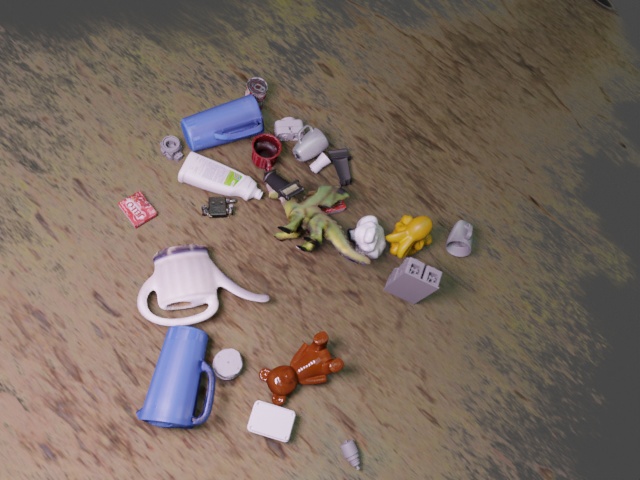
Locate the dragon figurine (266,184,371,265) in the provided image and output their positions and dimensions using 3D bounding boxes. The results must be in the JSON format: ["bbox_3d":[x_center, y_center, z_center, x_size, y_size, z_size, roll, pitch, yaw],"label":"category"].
[{"bbox_3d":[0.005,-0.078,1.543,0.412,0.119,0.247,20,61,19],"label":"dragon figurine"}]

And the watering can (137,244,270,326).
[{"bbox_3d":[-0.327,0.115,1.425,0.349,0.102,0.228,-9,69,-16],"label":"watering can"}]

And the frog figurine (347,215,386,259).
[{"bbox_3d":[0.154,-0.013,1.561,0.122,0.157,0.140,9,67,-12],"label":"frog figurine"}]
